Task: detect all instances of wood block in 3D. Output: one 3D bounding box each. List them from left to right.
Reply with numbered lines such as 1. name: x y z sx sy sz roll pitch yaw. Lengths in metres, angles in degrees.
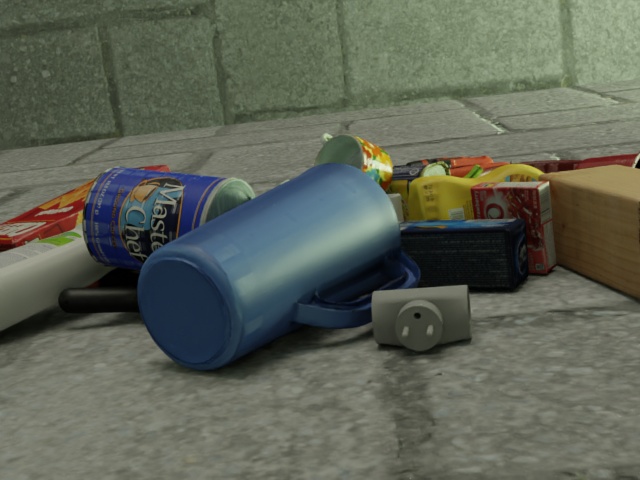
1. wood block: 0.288 -0.012 0.992 0.090 0.090 0.206 -9 11 -11

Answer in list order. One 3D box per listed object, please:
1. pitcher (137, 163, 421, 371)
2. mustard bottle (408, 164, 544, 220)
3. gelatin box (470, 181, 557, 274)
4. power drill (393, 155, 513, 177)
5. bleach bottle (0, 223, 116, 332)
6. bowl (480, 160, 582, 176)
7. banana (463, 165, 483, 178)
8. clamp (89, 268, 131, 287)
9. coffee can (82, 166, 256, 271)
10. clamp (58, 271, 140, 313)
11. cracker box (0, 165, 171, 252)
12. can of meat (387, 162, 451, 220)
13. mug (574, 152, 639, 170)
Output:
1. pitcher: -0.033 0.026 0.927 0.149 0.145 0.242 -22 4 38
2. mustard bottle: 0.191 -0.029 1.115 0.191 0.096 0.058 -9 11 -11
3. gelatin box: 0.190 -0.012 1.047 0.073 0.089 0.030 2 17 37
4. power drill: 0.178 -0.084 1.491 0.184 0.057 0.188 -8 12 -10
5. bleach bottle: -0.274 0.030 1.081 0.250 0.068 0.103 -25 24 -38
6. bowl: 0.270 -0.061 1.327 0.162 0.055 0.162 -7 11 1
7. banana: 0.123 -0.049 1.352 0.198 0.037 0.069 -7 42 48
8. clamp: -0.168 0.024 1.211 0.165 0.036 0.209 5 17 41
9. coffee can: -0.144 -0.016 1.041 0.140 0.103 0.102 7 16 26
10. clamp: -0.166 0.057 1.038 0.172 0.039 0.120 3 16 38
11. cracker box: -0.291 -0.016 1.255 0.213 0.072 0.164 -31 18 -34
12. can of meat: 0.098 -0.033 1.177 0.084 0.102 0.057 0 13 39
13. mug: 0.337 -0.049 1.181 0.117 0.093 0.082 24 -17 -40
